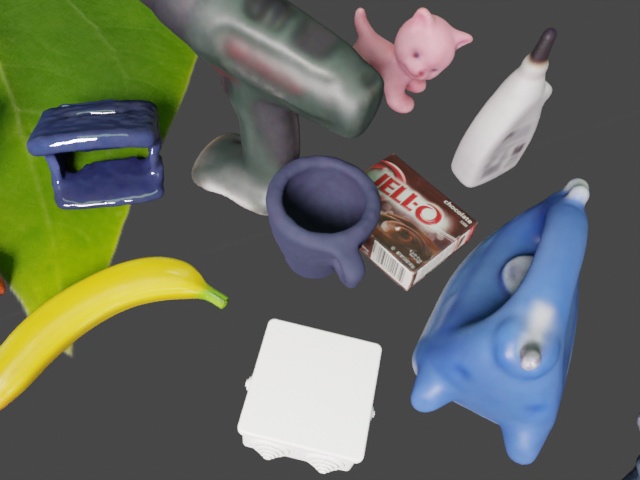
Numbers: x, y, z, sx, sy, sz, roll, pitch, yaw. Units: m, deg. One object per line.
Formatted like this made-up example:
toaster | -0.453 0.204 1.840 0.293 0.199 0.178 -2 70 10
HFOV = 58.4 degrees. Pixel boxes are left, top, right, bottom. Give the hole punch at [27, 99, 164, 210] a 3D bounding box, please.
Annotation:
hole punch | -0.199 -0.092 0.514 0.109 0.091 0.101 -8 58 -12

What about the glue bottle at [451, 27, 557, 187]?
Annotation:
glue bottle | 0.180 -0.123 0.535 0.078 0.173 0.037 -25 63 -21

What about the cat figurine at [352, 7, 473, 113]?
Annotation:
cat figurine | 0.089 -0.206 0.611 0.127 0.118 0.067 26 58 10

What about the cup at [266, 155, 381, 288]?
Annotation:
cup | 0.004 0.002 0.477 0.092 0.095 0.117 -15 60 -17

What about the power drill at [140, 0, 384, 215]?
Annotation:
power drill | -0.065 -0.122 0.481 0.229 0.208 0.076 24 57 8

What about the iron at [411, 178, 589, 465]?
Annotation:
iron | 0.169 0.030 0.453 0.118 0.141 0.259 26 57 10

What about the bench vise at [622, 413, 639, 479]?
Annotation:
bench vise | 0.254 0.192 0.311 0.122 0.220 0.207 -32 66 -25
